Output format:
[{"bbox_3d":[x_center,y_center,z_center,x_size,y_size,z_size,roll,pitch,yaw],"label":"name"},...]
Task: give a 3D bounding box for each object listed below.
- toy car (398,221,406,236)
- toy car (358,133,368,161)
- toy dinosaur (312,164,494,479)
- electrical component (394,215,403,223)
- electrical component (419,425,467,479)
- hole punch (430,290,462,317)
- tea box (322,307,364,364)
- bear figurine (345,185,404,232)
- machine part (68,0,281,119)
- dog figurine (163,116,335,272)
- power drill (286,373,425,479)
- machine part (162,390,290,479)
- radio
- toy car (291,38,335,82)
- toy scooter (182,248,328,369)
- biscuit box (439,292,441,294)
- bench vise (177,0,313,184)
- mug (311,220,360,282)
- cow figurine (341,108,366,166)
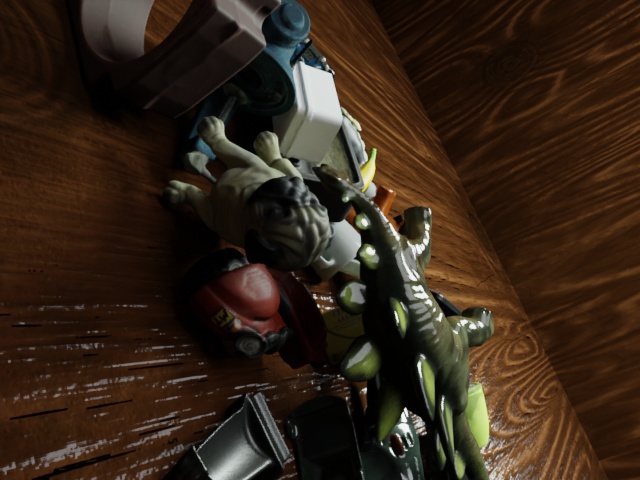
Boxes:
[{"bbox_3d":[0.133,0.065,0.859,0.089,0.053,0.202,-39,139,-66],"label":"toy car"},{"bbox_3d":[0.043,-0.219,1.120,0.201,0.056,0.073,32,36,-50],"label":"toy car"},{"bbox_3d":[0.110,0.127,0.581,0.471,0.105,0.198,59,37,-11],"label":"toy dinosaur"},{"bbox_3d":[0.168,-0.005,1.113,0.047,0.075,0.119,31,41,-52],"label":"electrical component"},{"bbox_3d":[0.193,0.337,0.785,0.114,0.058,0.134,47,25,-35],"label":"electrical component"},{"bbox_3d":[0.183,0.140,0.971,0.142,0.092,0.116,33,-6,-33],"label":"hole punch"},{"bbox_3d":[0.079,0.121,0.742,0.169,0.098,0.068,20,47,-61],"label":"tea box"},{"bbox_3d":[0.091,-0.032,0.922,0.120,0.132,0.195,38,8,25],"label":"bear figurine"},{"bbox_3d":[-0.149,-0.241,0.536,0.087,0.201,0.201,18,47,-59],"label":"machine part"},{"bbox_3d":[-0.038,-0.022,0.525,0.172,0.121,0.191,4,26,-48],"label":"dog figurine"},{"bbox_3d":[0.049,0.228,0.589,0.207,0.086,0.232,45,29,-52],"label":"power drill"},{"bbox_3d":[-0.068,0.174,0.438,0.139,0.039,0.084,1,68,-67],"label":"machine part"},{"bbox_3d":[-0.031,-0.135,0.754,0.131,0.073,0.230,7,45,-24],"label":"radio"},{"bbox_3d":[-0.049,-0.240,0.871,0.103,0.161,0.109,-28,74,-28],"label":"toy car"},{"bbox_3d":[-0.050,0.076,0.535,0.135,0.075,0.184,57,18,15],"label":"toy scooter"},{"bbox_3d":[0.231,0.194,1.033,0.062,0.059,0.203,48,26,-27],"label":"biscuit box"},{"bbox_3d":[-0.108,-0.171,0.630,0.128,0.224,0.240,39,61,-34],"label":"bench vise"},{"bbox_3d":[-0.002,-0.002,0.751,0.107,0.081,0.109,50,30,6],"label":"mug"},{"bbox_3d":[0.052,-0.165,1.024,0.167,0.098,0.068,54,17,-18],"label":"cow figurine"}]
